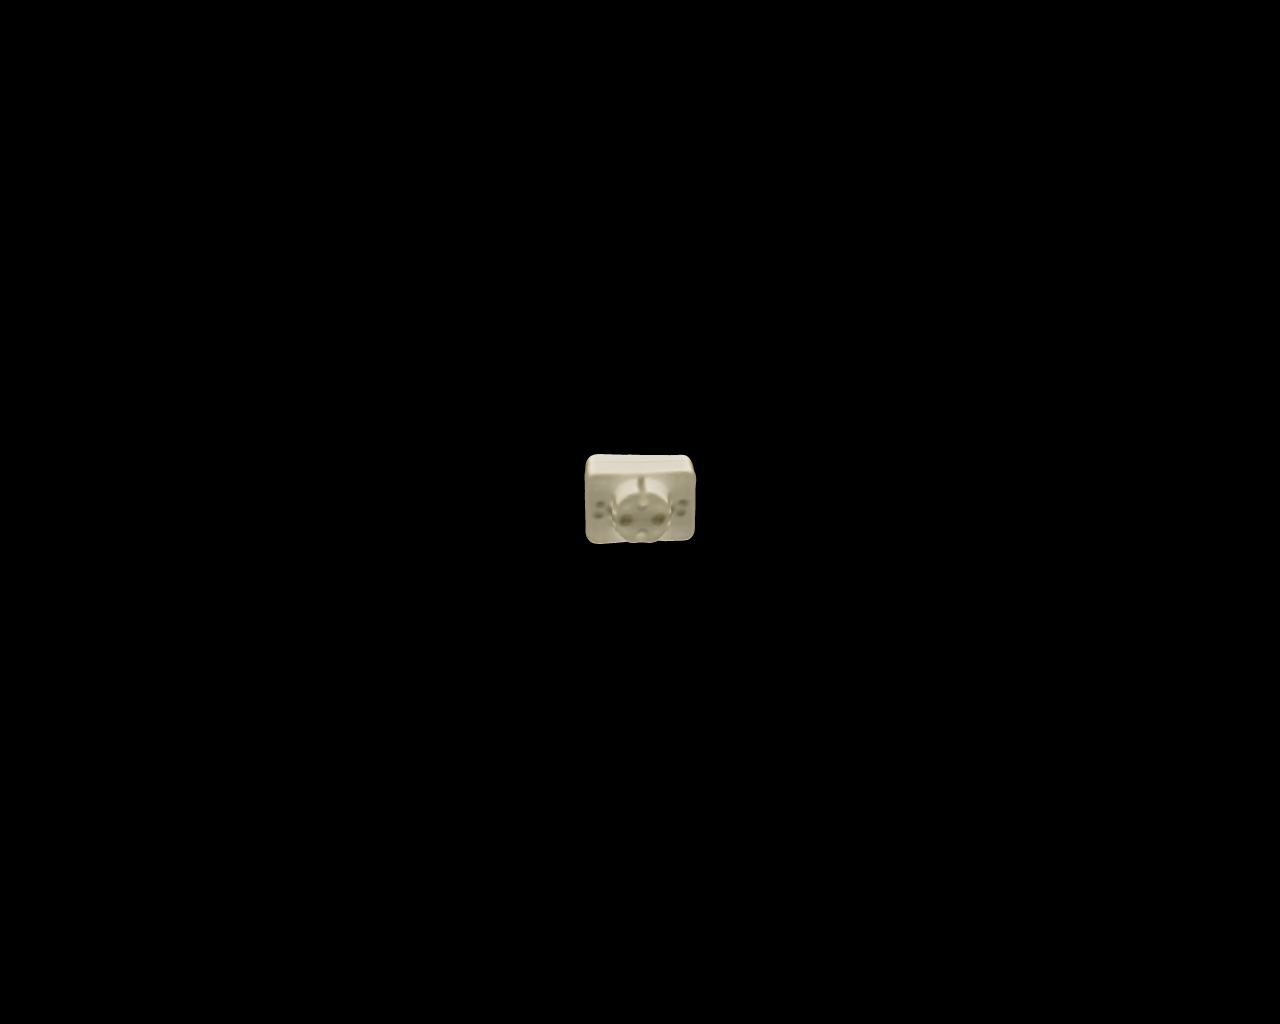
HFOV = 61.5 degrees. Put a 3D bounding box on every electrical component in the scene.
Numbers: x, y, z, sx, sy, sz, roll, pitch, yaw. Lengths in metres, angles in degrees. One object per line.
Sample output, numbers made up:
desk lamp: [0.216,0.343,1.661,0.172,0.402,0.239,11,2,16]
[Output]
electrical component: [0.001,-0.003,0.650,0.066,0.047,0.077,-1,20,-2]
